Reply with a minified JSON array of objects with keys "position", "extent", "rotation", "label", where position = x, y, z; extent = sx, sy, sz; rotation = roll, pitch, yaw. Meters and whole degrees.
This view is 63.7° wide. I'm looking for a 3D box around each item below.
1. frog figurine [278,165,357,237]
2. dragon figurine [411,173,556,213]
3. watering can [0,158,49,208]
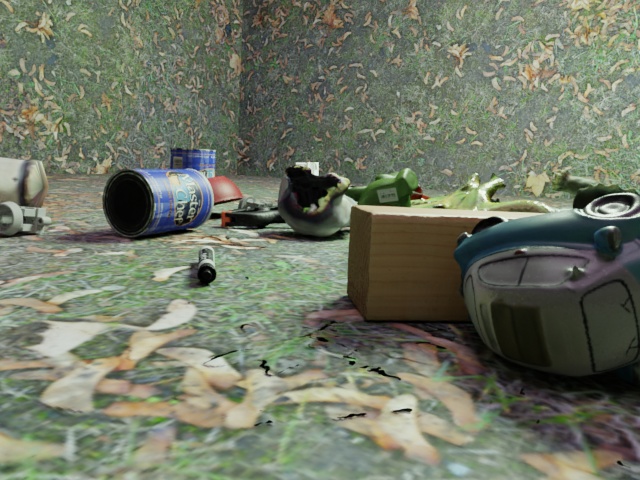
[{"position":[0.003,-0.046,0.905],"extent":[0.137,0.125,0.156],"rotation":[-4,-30,12],"label":"frog figurine"},{"position":[0.281,-0.054,1.075],"extent":[0.243,0.121,0.412],"rotation":[-15,8,-4],"label":"dragon figurine"},{"position":[-0.615,-0.098,0.913],"extent":[0.224,0.103,0.349],"rotation":[1,7,-20],"label":"watering can"}]
